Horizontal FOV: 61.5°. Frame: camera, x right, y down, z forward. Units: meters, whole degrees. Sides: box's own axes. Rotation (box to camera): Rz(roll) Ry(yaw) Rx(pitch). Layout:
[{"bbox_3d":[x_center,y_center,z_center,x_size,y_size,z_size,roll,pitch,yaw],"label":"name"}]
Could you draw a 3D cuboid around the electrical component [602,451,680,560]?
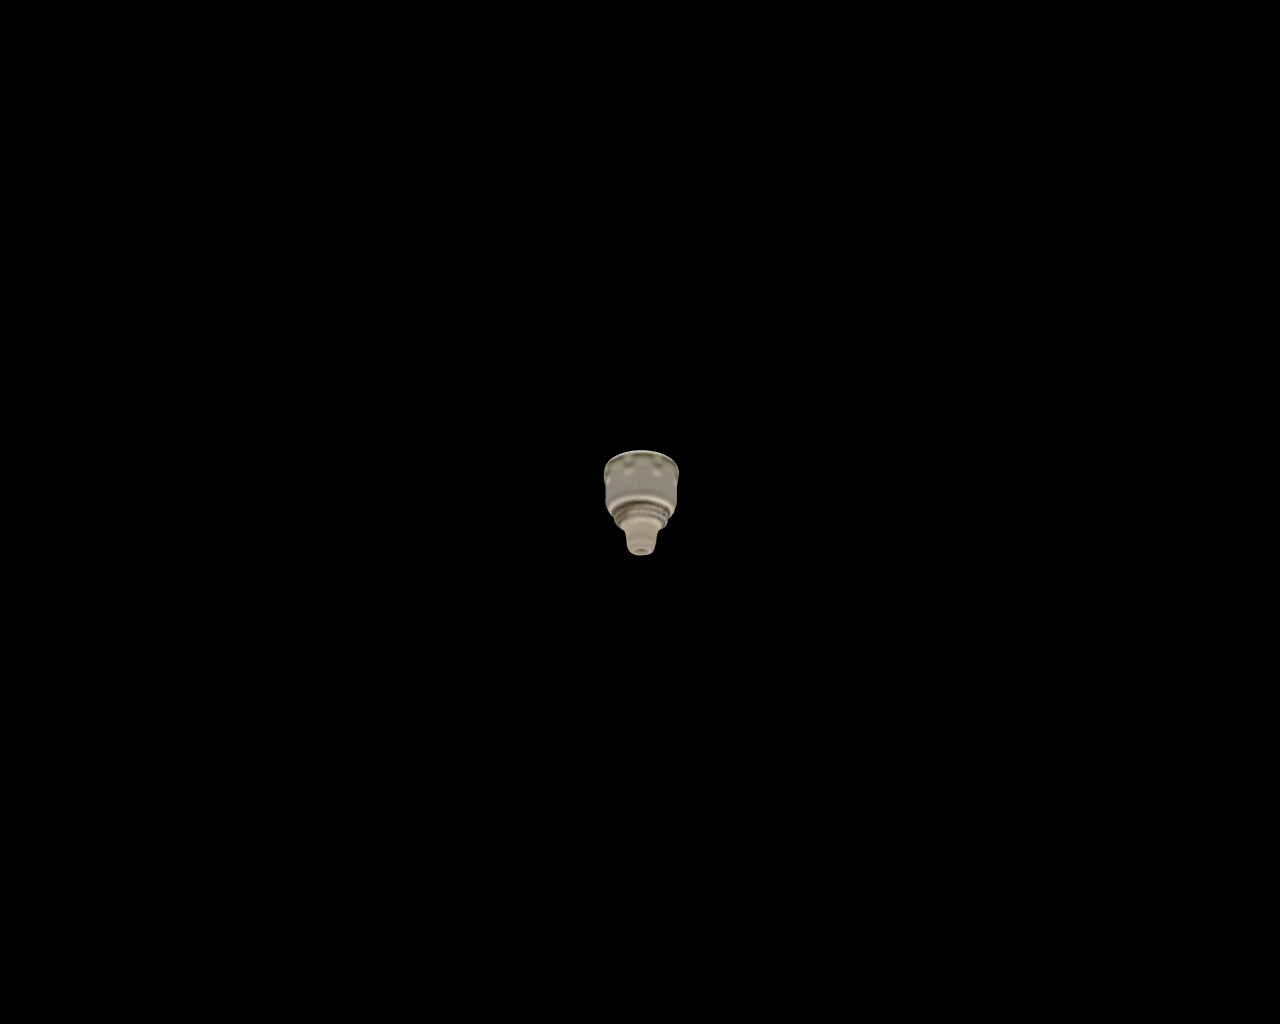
[{"bbox_3d":[0.001,-0.003,0.650,0.048,0.062,0.048,0,-27,0],"label":"electrical component"}]
